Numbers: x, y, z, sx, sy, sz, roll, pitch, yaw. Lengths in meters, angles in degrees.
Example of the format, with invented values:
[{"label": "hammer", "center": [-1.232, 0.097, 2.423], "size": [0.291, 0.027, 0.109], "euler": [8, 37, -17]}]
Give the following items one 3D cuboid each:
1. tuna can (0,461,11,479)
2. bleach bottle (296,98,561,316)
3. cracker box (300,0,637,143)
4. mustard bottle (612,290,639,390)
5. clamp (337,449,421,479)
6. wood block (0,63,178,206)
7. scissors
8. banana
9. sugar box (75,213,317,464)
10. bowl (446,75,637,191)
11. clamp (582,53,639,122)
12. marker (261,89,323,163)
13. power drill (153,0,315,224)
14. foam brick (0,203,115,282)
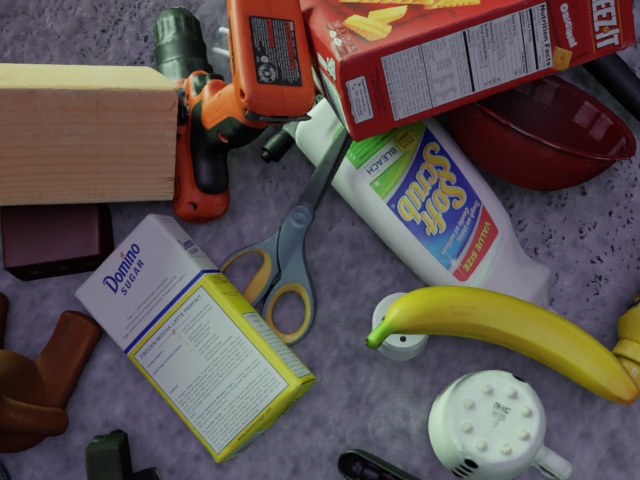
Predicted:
[{"label": "tuna can", "center": [-0.277, 0.197, 0.803], "size": [0.086, 0.034, 0.086], "euler": [-1, 76, 2]}, {"label": "bleach bottle", "center": [0.098, -0.022, 0.830], "size": [0.102, 0.068, 0.251], "euler": [-42, 80, -8]}, {"label": "cracker box", "center": [0.092, -0.167, 0.776], "size": [0.213, 0.072, 0.164], "euler": [-20, 35, -5]}, {"label": "mustard bottle", "center": [0.270, 0.032, 0.789], "size": [0.058, 0.096, 0.191], "euler": [32, 79, 9]}, {"label": "clamp", "center": [0.095, 0.207, 0.744], "size": [0.171, 0.120, 0.039], "euler": [16, 120, -8]}, {"label": "wood block", "center": [-0.217, -0.080, 0.790], "size": [0.205, 0.090, 0.091], "euler": [-3, 110, -24]}, {"label": "scissors", "center": [-0.005, 0.001, 0.817], "size": [0.096, 0.016, 0.202], "euler": [45, 103, 1]}, {"label": "banana", "center": [0.130, 0.070, 0.762], "size": [0.197, 0.037, 0.069], "euler": [12, 60, -2]}, {"label": "sugar box", "center": [-0.096, 0.073, 0.811], "size": [0.093, 0.048, 0.176], "euler": [-45, 75, 12]}, {"label": "bowl", "center": [0.157, -0.085, 0.819], "size": [0.162, 0.161, 0.055], "euler": [29, 120, 9]}, {"label": "clamp", "center": [0.203, -0.180, 0.873], "size": [0.210, 0.036, 0.164], "euler": [11, 66, 6]}, {"label": "marker", "center": [-0.004, -0.109, 0.877], "size": [0.020, 0.020, 0.121], "euler": [41, 80, 11]}, {"label": "power drill", "center": [-0.074, -0.123, 0.804], "size": [0.057, 0.188, 0.184], "euler": [-3, 75, -28]}, {"label": "foam brick", "center": [-0.205, -0.002, 0.842], "size": [0.078, 0.053, 0.051], "euler": [-9, 75, 1]}]
